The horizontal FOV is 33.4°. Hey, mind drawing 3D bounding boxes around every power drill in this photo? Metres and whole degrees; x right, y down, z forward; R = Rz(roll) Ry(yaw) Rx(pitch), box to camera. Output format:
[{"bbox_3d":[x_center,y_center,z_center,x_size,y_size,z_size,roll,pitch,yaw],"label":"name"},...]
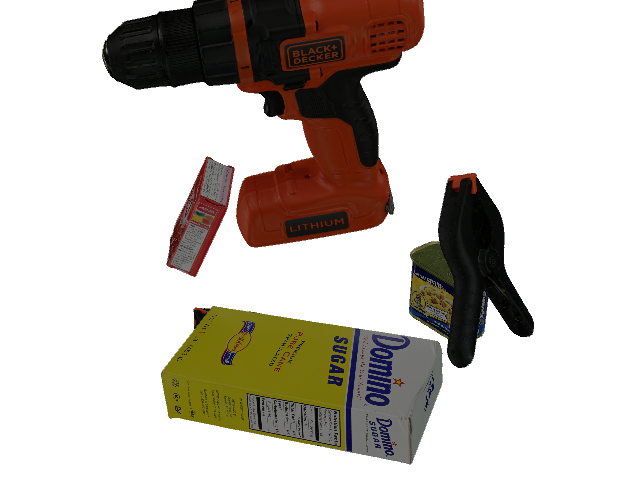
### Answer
[{"bbox_3d":[-0.027,-0.075,0.660,0.184,0.057,0.187,-9,-38,-1],"label":"power drill"}]

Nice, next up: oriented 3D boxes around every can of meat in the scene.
[{"bbox_3d":[0.151,0.062,1.257,0.057,0.084,0.102,-23,39,-34],"label":"can of meat"}]

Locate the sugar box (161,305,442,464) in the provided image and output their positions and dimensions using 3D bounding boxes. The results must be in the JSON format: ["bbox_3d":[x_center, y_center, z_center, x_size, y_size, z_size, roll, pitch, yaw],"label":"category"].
[{"bbox_3d":[-0.011,0.095,0.738,0.176,0.048,0.093,5,30,18],"label":"sugar box"}]

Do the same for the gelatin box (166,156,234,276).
[{"bbox_3d":[-0.104,-0.022,0.926,0.030,0.073,0.089,23,25,-12],"label":"gelatin box"}]

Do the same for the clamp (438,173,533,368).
[{"bbox_3d":[0.137,0.029,0.962,0.039,0.171,0.120,-12,11,39],"label":"clamp"}]

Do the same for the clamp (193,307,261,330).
[{"bbox_3d":[-0.075,0.121,1.244,0.210,0.036,0.164,13,21,29],"label":"clamp"}]
